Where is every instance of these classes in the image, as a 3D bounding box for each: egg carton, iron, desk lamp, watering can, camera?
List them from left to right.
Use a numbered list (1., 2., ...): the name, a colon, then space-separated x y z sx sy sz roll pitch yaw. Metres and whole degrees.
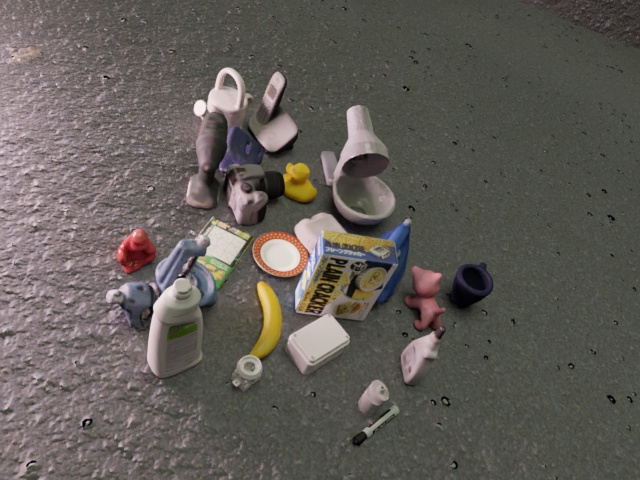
1. watering can: -0.240 -0.345 1.463 0.101 0.194 0.173 28 47 4
2. camera: -0.148 -0.123 1.371 0.137 0.101 0.143 -8 54 -27
3. egg carton: 0.012 0.005 1.345 0.107 0.069 0.150 -24 63 -35
4. desk lamp: 0.085 -0.223 1.470 0.118 0.213 0.203 1 51 -20
5. iron: 0.166 0.022 1.340 0.118 0.141 0.259 31 47 7

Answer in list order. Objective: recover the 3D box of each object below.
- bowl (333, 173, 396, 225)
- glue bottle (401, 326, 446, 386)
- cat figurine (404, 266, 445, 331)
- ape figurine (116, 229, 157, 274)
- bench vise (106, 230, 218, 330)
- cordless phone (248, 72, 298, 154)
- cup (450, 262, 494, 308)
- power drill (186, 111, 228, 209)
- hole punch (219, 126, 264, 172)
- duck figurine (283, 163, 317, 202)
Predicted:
1. bowl: 0.103 -0.094 1.461 0.168 0.074 0.167 11 48 -12
2. glue bottle: 0.214 0.225 1.162 0.037 0.173 0.078 9 48 -13
3. cat figurine: 0.246 0.124 1.299 0.067 0.117 0.127 -5 53 -24
4. ape figurine: -0.374 0.014 1.172 0.078 0.092 0.076 6 49 -16
5. bench vise: -0.277 0.082 1.063 0.208 0.219 0.121 -29 65 -37
6. cordless phone: -0.110 -0.334 1.509 0.094 0.185 0.147 -23 62 -34
7. cup: 0.357 0.110 1.370 0.091 0.095 0.118 33 47 9
8. power drill: -0.252 -0.173 1.300 0.076 0.208 0.229 9 48 -14
9. hole punch: -0.193 -0.222 1.445 0.101 0.091 0.108 15 47 -8
10. duck figurine: -0.049 -0.152 1.444 0.104 0.086 0.078 36 48 11
